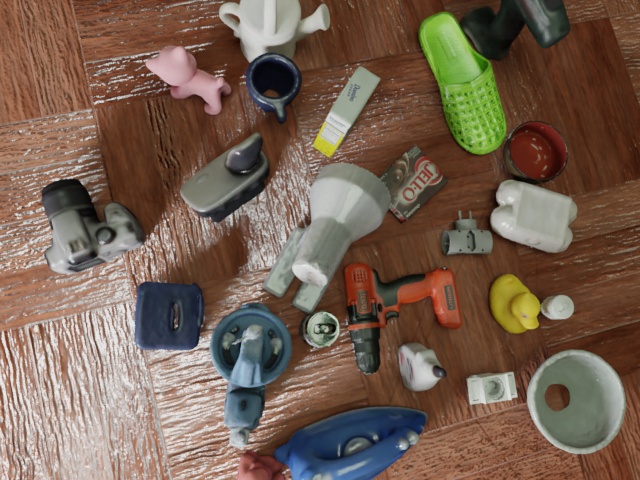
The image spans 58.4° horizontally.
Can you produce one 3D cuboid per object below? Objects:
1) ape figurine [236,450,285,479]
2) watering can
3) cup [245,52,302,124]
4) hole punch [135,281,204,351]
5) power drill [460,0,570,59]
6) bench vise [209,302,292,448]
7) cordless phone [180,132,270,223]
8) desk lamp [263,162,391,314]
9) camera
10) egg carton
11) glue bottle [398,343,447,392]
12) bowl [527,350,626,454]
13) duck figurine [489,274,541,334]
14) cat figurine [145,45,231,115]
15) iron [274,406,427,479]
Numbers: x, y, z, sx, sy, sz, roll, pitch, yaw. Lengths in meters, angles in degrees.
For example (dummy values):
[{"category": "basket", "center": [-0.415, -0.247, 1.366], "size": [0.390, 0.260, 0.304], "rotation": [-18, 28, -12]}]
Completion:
[{"category": "ape figurine", "center": [-0.093, 0.359, 0.868], "size": [0.076, 0.092, 0.078], "rotation": [-35, 87, -12]}, {"category": "watering can", "center": [-0.074, -0.371, 0.940], "size": [0.173, 0.194, 0.101], "rotation": [-17, 83, -10]}, {"category": "cup", "center": [-0.077, -0.243, 0.969], "size": [0.092, 0.095, 0.118], "rotation": [-12, 82, -10]}, {"category": "hole punch", "center": [-0.232, 0.117, 0.889], "size": [0.101, 0.091, 0.109], "rotation": [2, 80, -8]}, {"category": "power drill", "center": [0.327, -0.418, 0.997], "size": [0.076, 0.208, 0.229], "rotation": [-34, 86, -12]}, {"category": "bench vise", "center": [-0.093, 0.191, 0.830], "size": [0.121, 0.219, 0.207], "rotation": [-11, 82, -9]}, {"category": "cordless phone", "center": [-0.148, -0.107, 0.890], "size": [0.148, 0.185, 0.094], "rotation": [-42, 88, -12]}, {"category": "desk lamp", "center": [0.008, 0.003, 0.879], "size": [0.118, 0.213, 0.203], "rotation": [29, 78, -2]}, {"category": "camera", "center": [-0.366, -0.032, 0.890], "size": [0.143, 0.100, 0.137], "rotation": [-23, 84, -11]}, {"category": "egg carton", "center": [0.376, -0.041, 1.012], "size": [0.150, 0.069, 0.107], "rotation": [16, 79, -5]}, {"category": "glue bottle", "center": [0.162, 0.200, 0.889], "size": [0.037, 0.173, 0.078], "rotation": [-11, 82, -9]}, {"category": "bowl", "center": [0.416, 0.268, 0.963], "size": [0.167, 0.074, 0.167], "rotation": [1, 80, -8]}, {"category": "duck figurine", "center": [0.339, 0.107, 0.974], "size": [0.077, 0.086, 0.104], "rotation": [-16, 83, -10]}, {"category": "cat figurine", "center": [-0.214, -0.274, 0.943], "size": [0.128, 0.117, 0.067], "rotation": [21, 78, -4]}, {"category": "iron", "center": [0.066, 0.323, 0.871], "size": [0.258, 0.141, 0.118], "rotation": [-20, 84, -11]}]
